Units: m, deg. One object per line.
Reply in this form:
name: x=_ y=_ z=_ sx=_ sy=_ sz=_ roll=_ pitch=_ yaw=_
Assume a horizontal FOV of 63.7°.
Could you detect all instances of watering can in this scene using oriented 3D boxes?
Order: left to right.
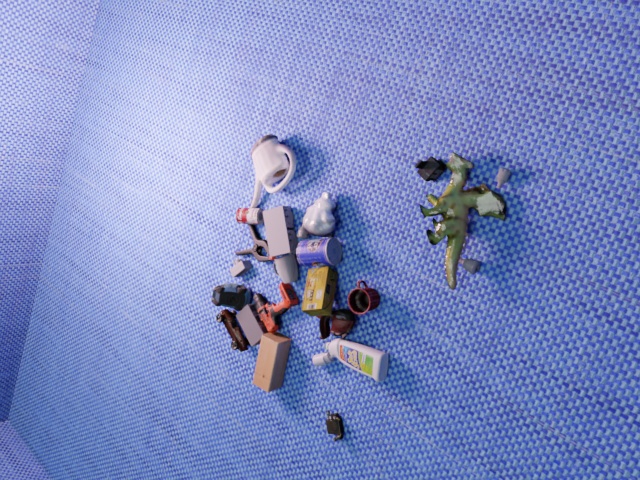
watering can: x=-0.219 y=-0.281 z=2.082 sx=0.342 sy=0.104 sz=0.227 roll=-37 pitch=68 yaw=39

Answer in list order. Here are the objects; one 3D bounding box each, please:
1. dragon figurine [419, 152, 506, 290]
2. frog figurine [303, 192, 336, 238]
dragon figurine: x=0.455 y=-0.072 z=1.603 sx=0.241 sy=0.122 sz=0.414 roll=-20 pitch=78 yaw=25
frog figurine: x=0.006 y=-0.096 z=1.908 sx=0.139 sy=0.123 sz=0.157 roll=40 pitch=125 yaw=49
